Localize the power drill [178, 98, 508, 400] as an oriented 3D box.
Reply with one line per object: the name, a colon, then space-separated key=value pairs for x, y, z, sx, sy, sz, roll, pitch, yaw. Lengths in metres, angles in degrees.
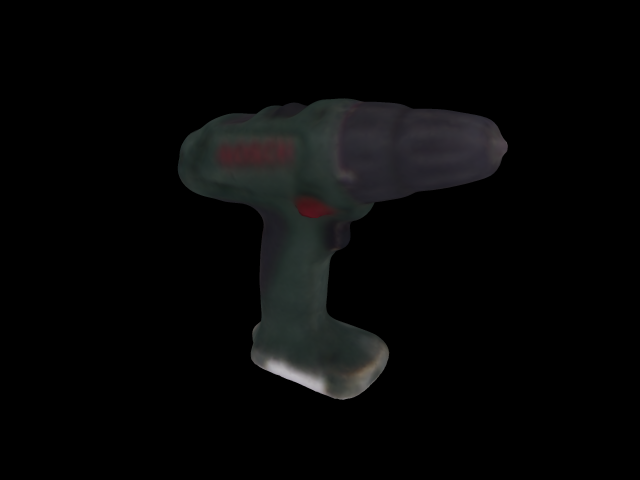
power drill: x=0.004 y=0.001 z=0.400 sx=0.228 sy=0.208 sz=0.076 roll=15 pitch=32 yaw=27
